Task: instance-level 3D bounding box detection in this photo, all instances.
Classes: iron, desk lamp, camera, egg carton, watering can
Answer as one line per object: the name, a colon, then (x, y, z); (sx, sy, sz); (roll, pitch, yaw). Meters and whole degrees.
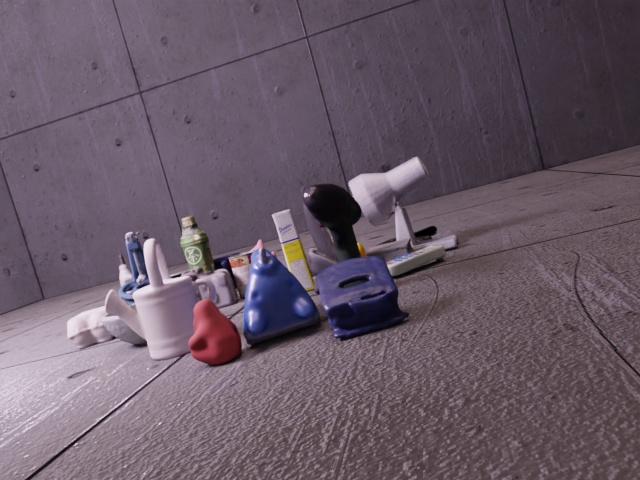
iron: (-0.084, 0.074, 0.928); (0.119, 0.141, 0.258); (-16, 5, -10)
desk lamp: (0.185, -0.067, 1.284); (0.203, 0.213, 0.118); (-14, 5, 15)
camera: (-0.268, 0.110, 1.354); (0.143, 0.101, 0.137); (-15, 5, 4)
egg carton: (-0.513, 0.196, 1.317); (0.107, 0.069, 0.150); (-16, 5, -7)
watering can: (-0.267, 0.095, 0.957); (0.173, 0.194, 0.100); (-18, 6, -26)

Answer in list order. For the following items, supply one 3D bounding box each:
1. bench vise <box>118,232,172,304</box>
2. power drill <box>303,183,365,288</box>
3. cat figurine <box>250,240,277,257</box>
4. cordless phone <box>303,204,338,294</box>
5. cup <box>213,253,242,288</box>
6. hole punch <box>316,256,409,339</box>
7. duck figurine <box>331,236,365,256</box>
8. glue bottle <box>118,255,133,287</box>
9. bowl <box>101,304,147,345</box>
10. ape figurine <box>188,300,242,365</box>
bench vise: (-0.423, 0.092, 1.335); (0.122, 0.220, 0.206); (-19, 6, -34)
power drill: (0.038, 0.002, 0.977); (0.075, 0.208, 0.230); (-14, 5, 14)
cat figurine: (-0.139, 0.058, 1.446); (0.067, 0.118, 0.127); (-19, 6, -33)
cordless phone: (0.011, 0.004, 1.179); (0.094, 0.185, 0.147); (-15, 5, 0)
cup: (-0.240, 0.090, 1.527); (0.091, 0.095, 0.117); (-16, 5, -4)
hole punch: (0.055, 0.075, 0.787); (0.108, 0.091, 0.101); (-15, 5, -1)
duck figurine: (0.062, 0.017, 1.473); (0.104, 0.086, 0.078); (-12, 6, 33)
glue bottle: (-0.508, 0.123, 1.526); (0.037, 0.173, 0.078); (-18, 6, -29)
bowl: (-0.338, 0.162, 1.132); (0.167, 0.075, 0.167); (-15, 5, 2)
ape figurine: (-0.153, 0.129, 0.817); (0.078, 0.092, 0.076); (-18, 6, -27)
